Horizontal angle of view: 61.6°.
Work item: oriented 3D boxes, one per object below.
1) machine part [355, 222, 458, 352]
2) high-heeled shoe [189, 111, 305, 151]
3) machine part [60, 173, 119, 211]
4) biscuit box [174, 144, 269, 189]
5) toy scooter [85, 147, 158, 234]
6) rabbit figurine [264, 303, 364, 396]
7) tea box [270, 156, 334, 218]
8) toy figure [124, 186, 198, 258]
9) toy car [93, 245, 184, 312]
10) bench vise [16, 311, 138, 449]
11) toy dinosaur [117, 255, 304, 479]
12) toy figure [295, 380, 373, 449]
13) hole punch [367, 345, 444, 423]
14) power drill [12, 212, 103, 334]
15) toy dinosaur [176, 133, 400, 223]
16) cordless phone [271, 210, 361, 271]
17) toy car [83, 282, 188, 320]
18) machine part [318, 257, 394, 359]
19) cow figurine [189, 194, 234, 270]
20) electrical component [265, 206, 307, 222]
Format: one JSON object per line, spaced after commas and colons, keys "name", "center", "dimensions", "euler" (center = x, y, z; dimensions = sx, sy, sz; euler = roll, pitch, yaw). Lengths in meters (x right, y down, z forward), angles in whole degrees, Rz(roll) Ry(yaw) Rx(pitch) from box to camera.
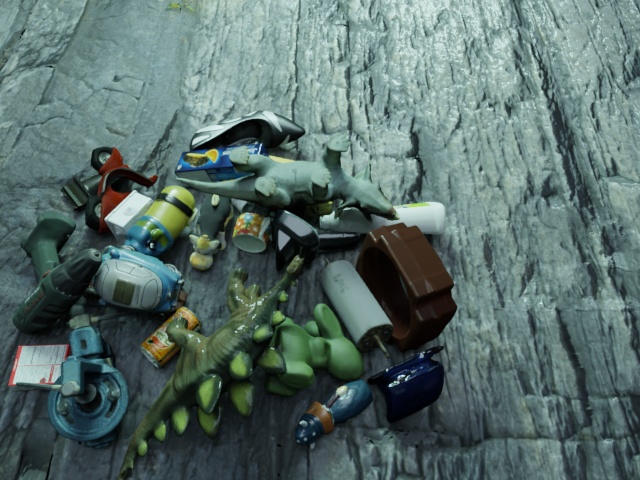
{"name": "machine part", "center": [0.153, 0.085, 0.984], "dimensions": [0.087, 0.201, 0.201], "euler": [-17, 60, -18]}
{"name": "high-heeled shoe", "center": [-0.167, -0.228, 1.212], "dimensions": [0.249, 0.086, 0.145], "euler": [1, 33, 16]}
{"name": "machine part", "center": [-0.480, -0.121, 1.156], "dimensions": [0.139, 0.039, 0.084], "euler": [-34, 61, -22]}
{"name": "biscuit box", "center": [-0.206, -0.157, 1.149], "dimensions": [0.203, 0.059, 0.063], "euler": [-2, 54, 20]}
{"name": "toy scooter", "center": [-0.409, -0.099, 1.115], "dimensions": [0.135, 0.075, 0.183], "euler": [8, 79, -30]}
{"name": "rabbit figurine", "center": [-0.006, 0.205, 0.965], "dimensions": [0.170, 0.121, 0.159], "euler": [11, 49, -20]}
{"name": "tea box", "center": [-0.049, -0.114, 1.174], "dimensions": [0.170, 0.068, 0.098], "euler": [11, 58, 3]}
{"name": "toy figure", "center": [-0.310, -0.028, 1.039], "dimensions": [0.082, 0.089, 0.180], "euler": [24, 54, 24]}
{"name": "toy car", "center": [-0.328, 0.079, 0.935], "dimensions": [0.162, 0.103, 0.109], "euler": [19, 101, 2]}
{"name": "bench vise", "center": [-0.366, 0.214, 0.843], "dimensions": [0.129, 0.240, 0.223], "euler": [-1, 73, -11]}
{"name": "toy dinosaur", "center": [-0.181, 0.208, 0.884], "dimensions": [0.471, 0.105, 0.199], "euler": [-46, 44, 2]}
{"name": "toy figure", "center": [0.020, 0.297, 0.920], "dimensions": [0.154, 0.058, 0.064], "euler": [-25, 84, -23]}
{"name": "hole punch", "center": [0.156, 0.252, 0.935], "dimensions": [0.142, 0.115, 0.092], "euler": [-18, 69, -16]}
{"name": "power drill", "center": [-0.474, 0.044, 0.974], "dimensions": [0.232, 0.086, 0.207], "euler": [-47, 53, 17]}
{"name": "toy dinosaur", "center": [-0.049, -0.104, 1.036], "dimensions": [0.405, 0.192, 0.131], "euler": [1, 68, 8]}
{"name": "cordless phone", "center": [-0.002, -0.004, 1.061], "dimensions": [0.184, 0.146, 0.089], "euler": [-5, 67, -9]}
{"name": "toy car", "center": [-0.355, 0.089, 1.024], "dimensions": [0.202, 0.053, 0.089], "euler": [15, 55, 6]}
{"name": "machine part", "center": [0.065, 0.119, 1.009], "dimensions": [0.079, 0.079, 0.243], "euler": [-18, 50, -17]}
{"name": "cow figurine", "center": [-0.219, -0.026, 1.084], "dimensions": [0.068, 0.098, 0.167], "euler": [12, 57, -5]}
{"name": "electrical component", "center": [-0.092, -0.066, 1.125], "dimensions": [0.119, 0.074, 0.048], "euler": [21, 57, -8]}
